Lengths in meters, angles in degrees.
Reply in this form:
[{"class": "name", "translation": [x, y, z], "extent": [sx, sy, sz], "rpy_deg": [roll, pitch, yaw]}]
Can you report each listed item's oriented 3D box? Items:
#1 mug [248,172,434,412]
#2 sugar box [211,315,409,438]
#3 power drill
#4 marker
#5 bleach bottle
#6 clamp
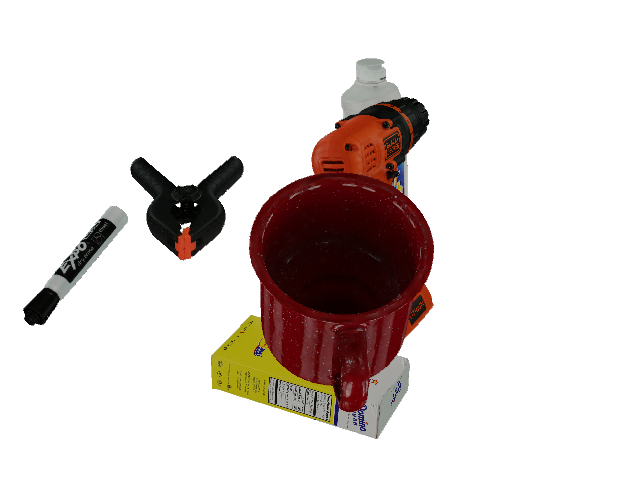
[{"class": "mug", "translation": [0.011, 0.034, 0.560], "extent": [0.093, 0.117, 0.081], "rpy_deg": [-6, -35, -7]}, {"class": "sugar box", "translation": [-0.009, 0.130, 1.043], "extent": [0.176, 0.048, 0.093], "rpy_deg": [11, 28, 19]}, {"class": "power drill", "translation": [0.054, -0.021, 0.903], "extent": [0.057, 0.188, 0.184], "rpy_deg": [0, 18, 28]}, {"class": "marker", "translation": [-0.188, 0.019, 0.820], "extent": [0.020, 0.020, 0.121], "rpy_deg": [0, 42, 36]}, {"class": "bleach bottle", "translation": [0.048, -0.068, 1.150], "extent": [0.102, 0.251, 0.068], "rpy_deg": [-19, 30, -35]}, {"class": "clamp", "translation": [-0.129, -0.041, 1.102], "extent": [0.120, 0.039, 0.171], "rpy_deg": [-11, 39, -9]}]
